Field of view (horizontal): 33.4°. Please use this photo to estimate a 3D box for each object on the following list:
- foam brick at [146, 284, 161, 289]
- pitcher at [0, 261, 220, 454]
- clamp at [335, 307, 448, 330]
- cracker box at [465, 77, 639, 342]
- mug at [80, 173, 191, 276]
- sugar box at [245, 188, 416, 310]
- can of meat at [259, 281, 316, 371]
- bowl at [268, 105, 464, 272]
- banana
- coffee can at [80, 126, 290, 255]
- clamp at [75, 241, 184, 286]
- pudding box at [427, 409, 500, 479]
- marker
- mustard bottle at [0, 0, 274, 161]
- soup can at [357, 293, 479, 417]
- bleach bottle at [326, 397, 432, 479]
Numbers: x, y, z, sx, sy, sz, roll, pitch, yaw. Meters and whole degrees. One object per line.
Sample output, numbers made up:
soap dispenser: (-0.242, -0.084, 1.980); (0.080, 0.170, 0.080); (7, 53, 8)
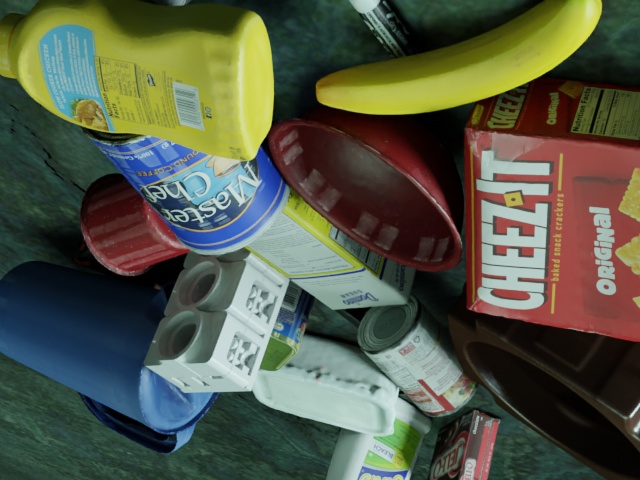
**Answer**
foam brick: (-0.204, 0.080, 1.181); (0.078, 0.051, 0.053); (-1, 146, 35)
pitcher: (-0.219, 0.108, 1.081); (0.243, 0.149, 0.145); (14, 163, 33)
clamp: (0.108, 0.110, 1.049); (0.165, 0.036, 0.210); (5, 146, 27)
cracker box: (0.202, -0.012, 0.682); (0.214, 0.072, 0.164); (9, 134, 19)
mug: (-0.136, -0.022, 0.924); (0.082, 0.093, 0.117); (-16, 167, 42)
sugar box: (-0.006, 0.001, 0.908); (0.094, 0.048, 0.176); (-8, 148, 42)
can of meat: (-0.042, 0.072, 1.024); (0.057, 0.084, 0.102); (23, 152, -8)
bowl: (0.044, -0.048, 0.753); (0.162, 0.055, 0.162); (33, 162, 12)
banana: (0.089, -0.111, 0.635); (0.198, 0.037, 0.069); (-21, 138, 38)
coffee can: (-0.096, -0.069, 0.780); (0.103, 0.102, 0.140); (3, 148, 29)
clamp: (-0.168, 0.027, 1.075); (0.172, 0.039, 0.120); (5, 145, 38)
pudding box: (0.160, 0.252, 1.217); (0.039, 0.090, 0.114); (21, 153, -5)
marker: (0.040, -0.135, 0.662); (0.020, 0.020, 0.121); (-4, 145, 38)
mustard bottle: (-0.126, -0.108, 0.658); (0.192, 0.058, 0.096); (12, 140, 14)
soup can: (0.088, 0.102, 0.954); (0.069, 0.068, 0.102); (-10, 134, 44)
bleach bottle: (0.047, 0.300, 1.202); (0.102, 0.250, 0.068); (35, 149, -28)
